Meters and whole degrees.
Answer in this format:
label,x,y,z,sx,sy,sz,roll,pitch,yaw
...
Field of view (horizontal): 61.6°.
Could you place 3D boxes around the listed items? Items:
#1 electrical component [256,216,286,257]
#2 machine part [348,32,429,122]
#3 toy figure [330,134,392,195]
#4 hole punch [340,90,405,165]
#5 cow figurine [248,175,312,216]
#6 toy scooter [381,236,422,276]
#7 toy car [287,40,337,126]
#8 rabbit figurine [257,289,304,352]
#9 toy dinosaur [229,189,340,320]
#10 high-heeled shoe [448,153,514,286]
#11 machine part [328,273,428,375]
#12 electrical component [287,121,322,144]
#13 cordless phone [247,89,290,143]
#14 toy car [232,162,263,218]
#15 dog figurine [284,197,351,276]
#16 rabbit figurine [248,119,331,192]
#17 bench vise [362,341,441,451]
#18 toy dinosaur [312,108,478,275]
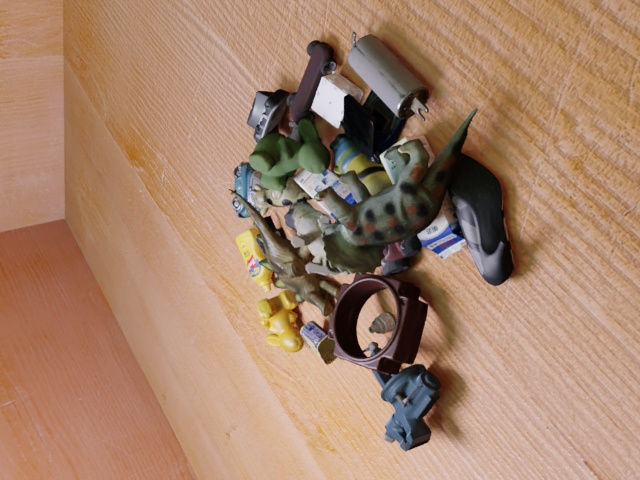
label,x,y,z,sx,sy,sz,roll,pitch,yaw
electrical component,-0.139,-0.005,1.521,0.048,0.075,0.119,-34,81,52
machine part,0.130,-0.316,1.042,0.243,0.079,0.079,53,139,23
toy figure,0.085,-0.155,1.157,0.180,0.089,0.082,51,144,23
hole punch,0.110,-0.243,1.105,0.142,0.092,0.115,49,156,27
cow figurine,-0.106,-0.115,1.383,0.195,0.127,0.085,176,82,-71
toy scooter,0.155,-0.010,1.123,0.183,0.075,0.135,110,145,-66
toy car,-0.018,-0.357,1.237,0.089,0.053,0.202,55,137,31
rabbit figurine,-0.110,0.254,1.555,0.173,0.122,0.162,55,145,20
toy dinosaur,-0.080,0.058,1.391,0.199,0.105,0.470,-5,119,56
high-heeled shoe,0.287,-0.040,0.987,0.145,0.086,0.249,75,179,-61
machine part,0.121,0.178,1.173,0.201,0.087,0.201,8,78,47
electrical component,-0.041,-0.255,1.321,0.102,0.045,0.078,7,81,48
cordless phone,-0.108,-0.266,1.325,0.146,0.089,0.184,-60,42,46
toy car,-0.180,-0.139,1.511,0.103,0.109,0.161,7,99,27
dog figurine,-0.001,-0.007,1.254,0.172,0.121,0.191,62,180,-20
rabbit figurine,-0.047,-0.187,1.213,0.170,0.159,0.121,7,141,26
bench vise,0.174,0.341,1.221,0.241,0.129,0.223,52,144,37
toy dinosaur,0.134,-0.061,0.979,0.405,0.131,0.192,-25,103,32
